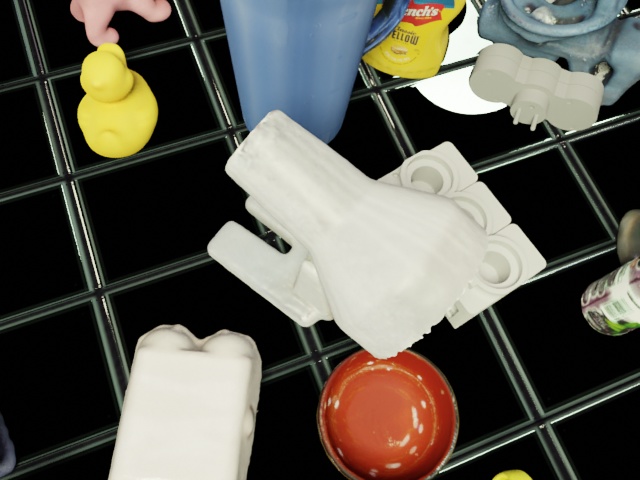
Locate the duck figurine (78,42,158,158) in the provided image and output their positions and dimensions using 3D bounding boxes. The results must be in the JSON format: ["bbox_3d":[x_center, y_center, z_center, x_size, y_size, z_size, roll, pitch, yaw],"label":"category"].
[{"bbox_3d":[-0.202,-0.139,0.553,0.077,0.086,0.104,0,69,-4],"label":"duck figurine"}]

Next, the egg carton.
[{"bbox_3d":[-0.104,0.145,0.460,0.107,0.069,0.150,5,69,-2],"label":"egg carton"}]

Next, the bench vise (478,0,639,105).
[{"bbox_3d":[0.281,-0.248,0.561,0.207,0.220,0.121,13,68,1],"label":"bench vise"}]

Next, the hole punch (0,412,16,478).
[{"bbox_3d":[-0.302,0.148,0.431,0.101,0.091,0.108,-28,73,-14],"label":"hole punch"}]

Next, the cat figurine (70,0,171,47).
[{"bbox_3d":[-0.205,-0.280,0.590,0.128,0.118,0.067,-36,75,-16],"label":"cat figurine"}]

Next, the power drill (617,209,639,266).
[{"bbox_3d":[0.353,-0.026,0.487,0.229,0.208,0.075,14,68,1],"label":"power drill"}]

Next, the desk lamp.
[{"bbox_3d":[0.004,0.002,0.446,0.203,0.213,0.118,35,70,9],"label":"desk lamp"}]
